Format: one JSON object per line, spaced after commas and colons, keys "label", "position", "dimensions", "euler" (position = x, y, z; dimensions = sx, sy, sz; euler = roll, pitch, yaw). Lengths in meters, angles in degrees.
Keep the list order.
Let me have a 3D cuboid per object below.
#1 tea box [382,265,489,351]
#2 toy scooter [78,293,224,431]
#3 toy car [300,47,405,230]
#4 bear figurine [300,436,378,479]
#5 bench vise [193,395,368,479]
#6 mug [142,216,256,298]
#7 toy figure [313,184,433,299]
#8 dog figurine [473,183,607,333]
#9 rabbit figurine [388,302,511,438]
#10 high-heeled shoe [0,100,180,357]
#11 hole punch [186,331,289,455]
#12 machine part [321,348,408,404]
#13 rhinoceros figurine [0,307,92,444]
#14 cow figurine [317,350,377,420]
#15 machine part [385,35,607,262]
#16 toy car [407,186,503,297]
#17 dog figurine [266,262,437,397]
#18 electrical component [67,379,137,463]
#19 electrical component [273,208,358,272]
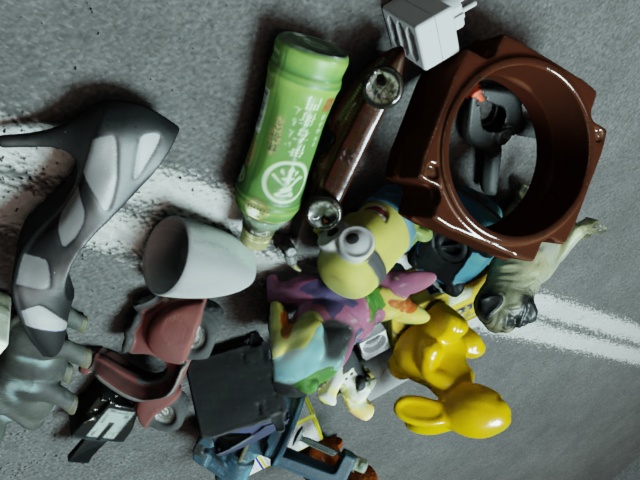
{"label": "tea box", "position": [0.167, 0.089, 0.800], "dimensions": [0.170, 0.068, 0.098], "euler": [-21, 134, -11]}
{"label": "toy scooter", "position": [-0.199, 0.130, 0.623], "dimensions": [0.135, 0.075, 0.183], "euler": [22, 102, -10]}
{"label": "toy car", "position": [0.029, -0.102, 0.546], "dimensions": [0.053, 0.089, 0.202], "euler": [23, 117, -3]}
{"label": "bear figurine", "position": [0.016, 0.385, 0.894], "dimensions": [0.120, 0.196, 0.131], "euler": [-15, 120, -12]}
{"label": "bench vise", "position": [-0.053, 0.303, 0.779], "dimensions": [0.241, 0.129, 0.223], "euler": [23, 87, -2]}
{"label": "mug", "position": [-0.130, 0.031, 0.581], "dimensions": [0.109, 0.081, 0.107], "euler": [-36, 146, 32]}
{"label": "toy figure", "position": [0.071, -0.006, 0.617], "dimensions": [0.180, 0.082, 0.089], "euler": [-38, 109, -35]}
{"label": "dog figurine", "position": [0.270, 0.030, 0.741], "dimensions": [0.190, 0.121, 0.172], "euler": [-55, 167, 6]}
{"label": "rabbit figurine", "position": [0.172, 0.193, 0.722], "dimensions": [0.162, 0.173, 0.121], "euler": [-35, 141, -4]}
{"label": "high-heeled shoe", "position": [-0.202, -0.004, 0.494], "dimensions": [0.145, 0.086, 0.248], "euler": [-4, 118, -19]}
{"label": "hole punch", "position": [-0.106, 0.209, 0.709], "dimensions": [0.116, 0.142, 0.092], "euler": [-14, 141, -13]}
{"label": "machine part", "position": [0.107, 0.194, 0.849], "dimensions": [0.243, 0.079, 0.079], "euler": [-27, 135, -5]}
{"label": "rhinoceros figurine", "position": [-0.318, 0.152, 0.576], "dimensions": [0.112, 0.073, 0.190], "euler": [15, 118, -39]}
{"label": "cow figurine", "position": [0.025, 0.182, 0.766], "dimensions": [0.167, 0.068, 0.098], "euler": [38, 83, -17]}
{"label": "machine part", "position": [0.187, -0.091, 0.565], "dimensions": [0.201, 0.087, 0.201], "euler": [21, 91, -20]}
{"label": "toy car", "position": [0.191, -0.006, 0.713], "dimensions": [0.103, 0.109, 0.161], "euler": [-33, 150, -38]}
{"label": "dog figurine", "position": [0.043, 0.098, 0.669], "dimensions": [0.219, 0.192, 0.108], "euler": [-6, 125, -5]}
{"label": "electrical component", "position": [-0.276, 0.226, 0.681], "dimensions": [0.074, 0.048, 0.119], "euler": [23, 114, -40]}
{"label": "electrical component", "position": [-0.002, -0.003, 0.643], "dimensions": [0.102, 0.045, 0.078], "euler": [2, 127, -32]}
